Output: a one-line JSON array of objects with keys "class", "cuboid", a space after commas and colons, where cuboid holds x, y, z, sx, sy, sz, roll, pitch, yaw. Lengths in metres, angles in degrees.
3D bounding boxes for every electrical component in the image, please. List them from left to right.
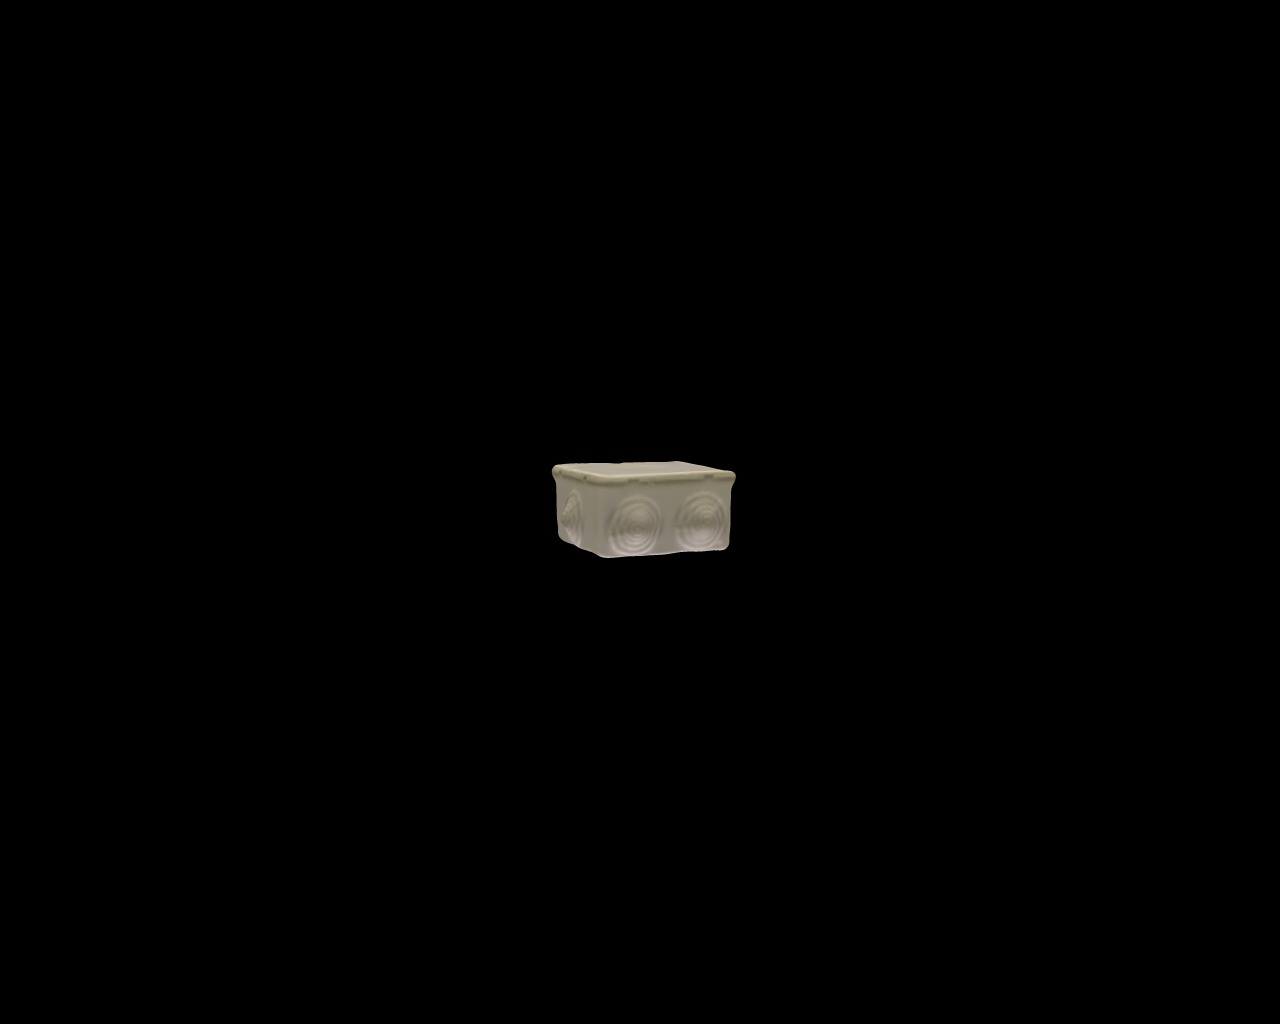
[{"class": "electrical component", "cuboid": [0.001, -0.003, 0.650, 0.100, 0.048, 0.100, -3, 8, -22]}]
